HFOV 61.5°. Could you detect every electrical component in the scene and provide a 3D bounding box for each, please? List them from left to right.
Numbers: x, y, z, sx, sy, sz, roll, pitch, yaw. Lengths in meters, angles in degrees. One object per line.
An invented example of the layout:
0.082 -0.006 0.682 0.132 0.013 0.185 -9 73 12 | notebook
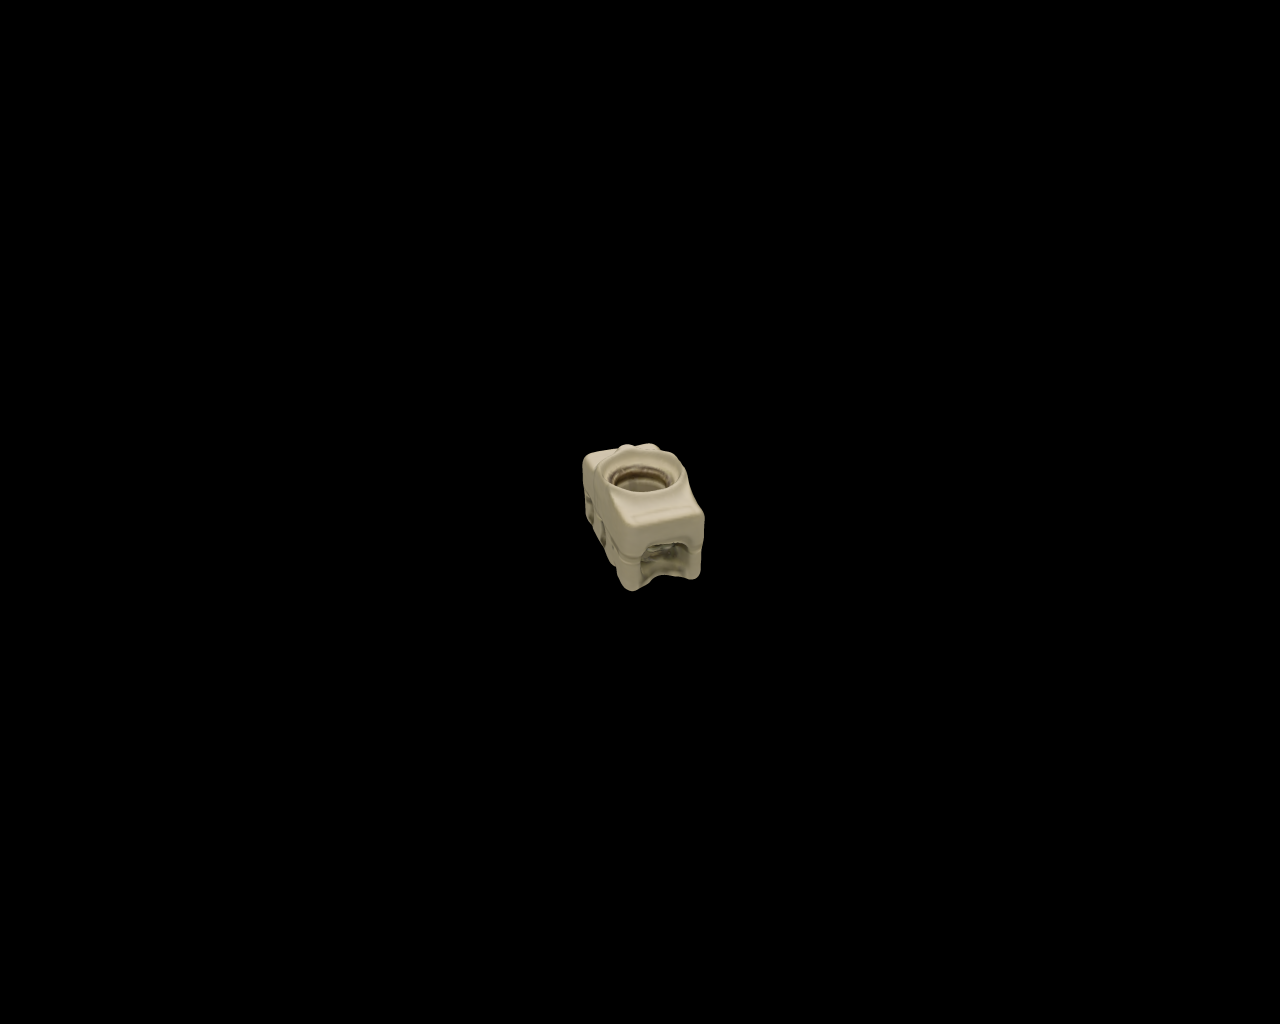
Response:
0.001 -0.003 0.650 0.050 0.055 0.090 -10 35 -15 | electrical component
